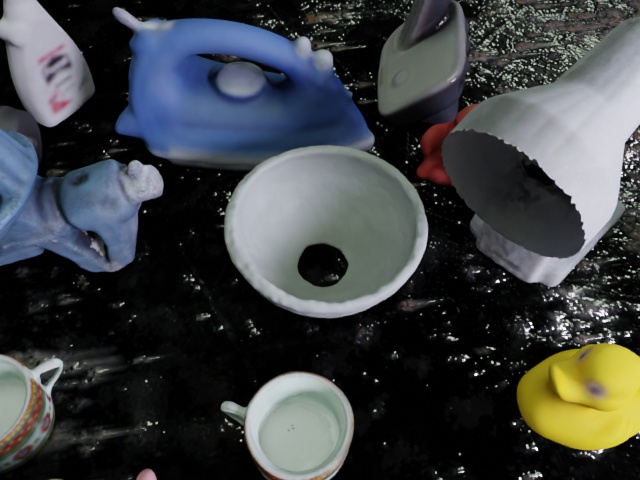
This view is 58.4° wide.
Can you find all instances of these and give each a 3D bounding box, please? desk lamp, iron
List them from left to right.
[{"bbox_3d":[-0.069,-0.153,0.555,0.258,0.141,0.118,5,56,1],"label":"iron"},{"bbox_3d":[0.187,-0.057,0.455,0.203,0.213,0.117,-38,65,-24],"label":"desk lamp"}]

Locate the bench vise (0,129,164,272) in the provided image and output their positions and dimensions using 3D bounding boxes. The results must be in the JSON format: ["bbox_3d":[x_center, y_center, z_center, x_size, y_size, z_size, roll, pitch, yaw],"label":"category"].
[{"bbox_3d":[-0.239,-0.060,0.439,0.208,0.220,0.121,-21,59,-15],"label":"bench vise"}]

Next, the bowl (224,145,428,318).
[{"bbox_3d":[0.005,0.002,0.493,0.167,0.075,0.167,1,56,-1],"label":"bowl"}]

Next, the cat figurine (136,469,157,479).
[{"bbox_3d":[-0.099,0.206,0.324,0.067,0.118,0.128,13,56,7],"label":"cat figurine"}]

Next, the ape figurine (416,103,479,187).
[{"bbox_3d":[0.140,-0.093,0.552,0.076,0.092,0.077,-20,59,-15],"label":"ape figurine"}]

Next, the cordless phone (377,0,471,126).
[{"bbox_3d":[0.113,-0.220,0.581,0.094,0.185,0.147,3,56,1],"label":"cordless phone"}]

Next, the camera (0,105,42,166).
[{"bbox_3d":[-0.341,-0.083,0.523,0.137,0.101,0.143,-1,56,-3],"label":"camera"}]

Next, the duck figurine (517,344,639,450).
[{"bbox_3d":[0.207,0.107,0.422,0.104,0.086,0.077,-2,56,-3],"label":"duck figurine"}]

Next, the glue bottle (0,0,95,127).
[{"bbox_3d":[-0.277,-0.196,0.558,0.037,0.173,0.078,24,58,14],"label":"glue bottle"}]
